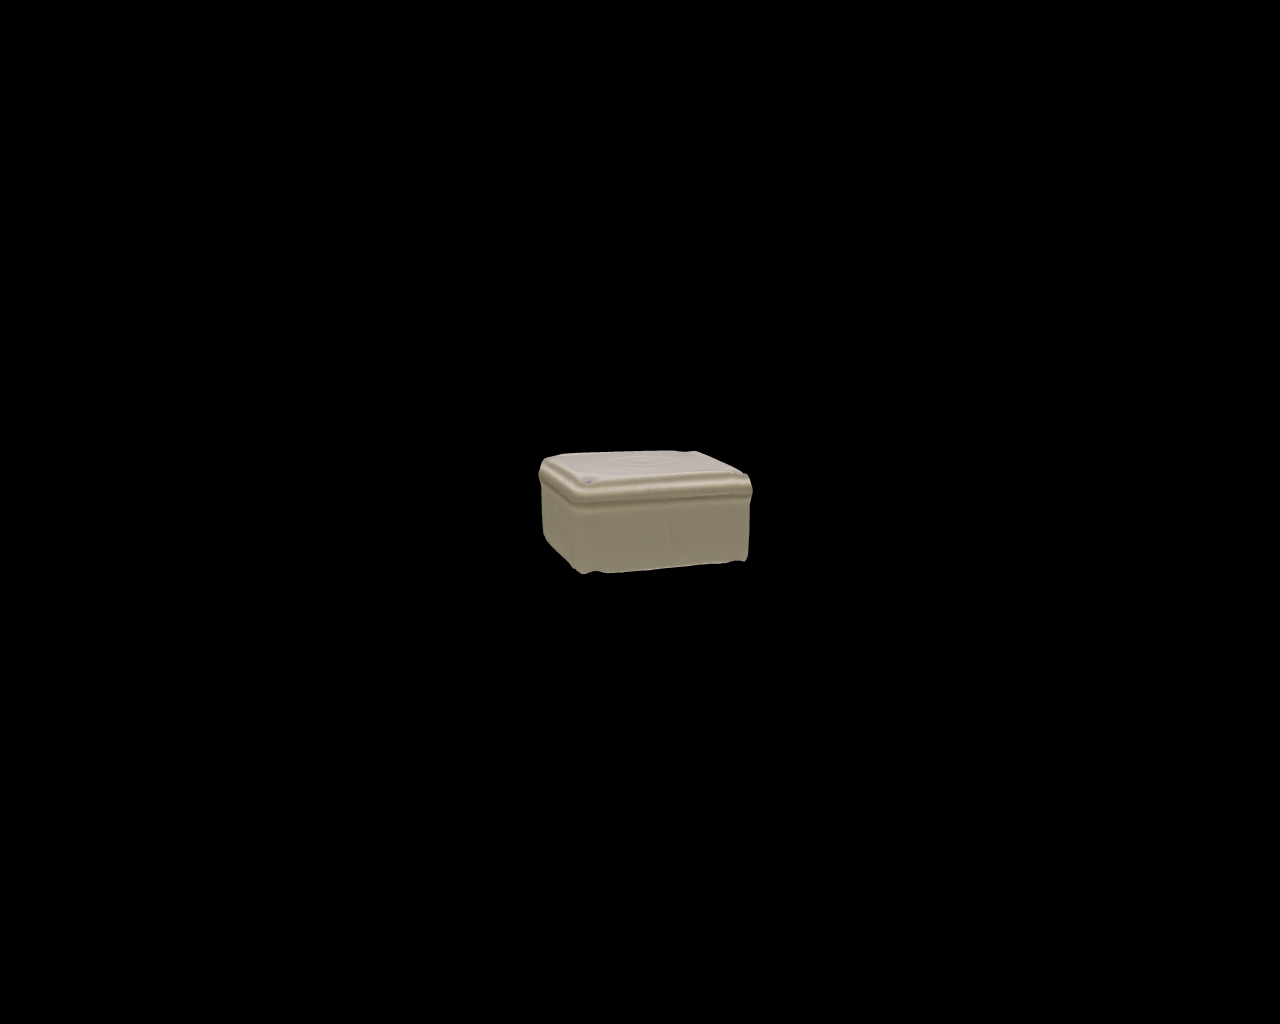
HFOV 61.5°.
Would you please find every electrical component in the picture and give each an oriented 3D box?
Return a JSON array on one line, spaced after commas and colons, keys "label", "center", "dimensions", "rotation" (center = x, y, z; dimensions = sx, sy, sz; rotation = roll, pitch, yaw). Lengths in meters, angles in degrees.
[{"label": "electrical component", "center": [0.001, -0.003, 0.650], "dimensions": [0.109, 0.056, 0.109], "rotation": [-3, 12, -16]}]
